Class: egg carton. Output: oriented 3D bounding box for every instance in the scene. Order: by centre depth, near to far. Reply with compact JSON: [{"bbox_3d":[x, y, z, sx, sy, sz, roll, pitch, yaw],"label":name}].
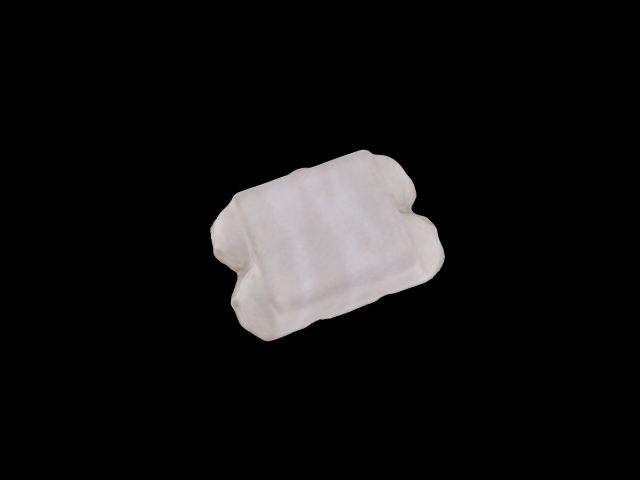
[{"bbox_3d":[0.004,0.001,0.400,0.150,0.069,0.107,-21,72,-7],"label":"egg carton"}]
